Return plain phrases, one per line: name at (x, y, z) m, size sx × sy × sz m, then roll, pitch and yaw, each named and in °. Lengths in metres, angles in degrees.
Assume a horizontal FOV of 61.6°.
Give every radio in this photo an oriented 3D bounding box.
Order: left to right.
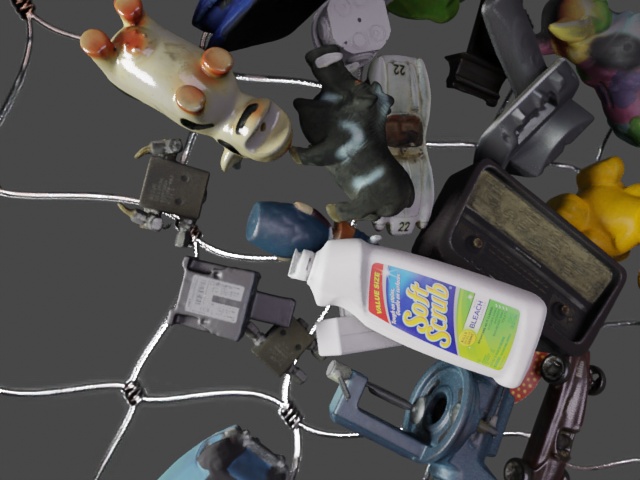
radio at (0.229, 0.027, 0.626) m, size 0.229 × 0.073 × 0.131 m, roll 36°, pitch 75°, yaw -7°

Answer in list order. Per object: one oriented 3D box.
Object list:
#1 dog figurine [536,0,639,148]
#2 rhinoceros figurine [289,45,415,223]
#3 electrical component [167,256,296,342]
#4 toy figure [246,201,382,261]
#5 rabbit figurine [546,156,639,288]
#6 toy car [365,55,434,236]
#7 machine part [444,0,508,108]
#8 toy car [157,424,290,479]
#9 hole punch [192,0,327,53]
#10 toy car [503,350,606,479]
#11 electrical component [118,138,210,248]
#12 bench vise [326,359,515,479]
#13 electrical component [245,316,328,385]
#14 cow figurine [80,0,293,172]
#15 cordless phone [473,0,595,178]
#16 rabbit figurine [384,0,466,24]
dog figurine at (0.352, -0.212, 0.662) m, size 0.219 × 0.108 × 0.191 m, roll 3°, pitch 93°, yaw -13°
rhinoceros figurine at (0.029, -0.107, 0.549) m, size 0.112 × 0.073 × 0.190 m, roll -29°, pitch 81°, yaw 26°
electrical component at (-0.086, 0.064, 0.545) m, size 0.119 × 0.048 × 0.074 m, roll 17°, pitch 87°, yaw 1°
toy figure at (0.000, -0.002, 0.579) m, size 0.154 × 0.064 × 0.058 m, roll 15°, pitch 49°, yaw -21°
rabbit figurine at (0.376, -0.015, 0.635) m, size 0.122 × 0.173 × 0.162 m, roll -32°, pitch 95°, yaw -18°
toy car at (0.088, -0.105, 0.604) m, size 0.073 × 0.056 × 0.201 m, roll -3°, pitch 91°, yaw -17°
machine part at (0.200, -0.237, 0.648) m, size 0.084 × 0.039 × 0.138 m, roll 18°, pitch 87°, yaw -11°
toy car at (-0.108, 0.243, 0.524) m, size 0.109 × 0.103 × 0.161 m, roll 39°, pitch 90°, yaw -13°
hole punch at (-0.065, -0.246, 0.517) m, size 0.116 × 0.142 × 0.092 m, roll -35°, pitch 103°, yaw -38°
toy car at (0.296, 0.230, 0.664) m, size 0.089 × 0.053 × 0.202 m, roll 22°, pitch 89°, yaw -25°
electrical component at (-0.153, -0.050, 0.538) m, size 0.078 × 0.045 × 0.102 m, roll 20°, pitch 85°, yaw -15°
bench vise at (0.103, 0.211, 0.577) m, size 0.240 × 0.129 × 0.223 m, roll 30°, pitch 84°, yaw -10°
electrical component at (-0.039, 0.112, 0.587) m, size 0.094 × 0.021 × 0.063 m, roll 45°, pitch 78°, yaw -12°
cow figurine at (-0.116, -0.136, 0.521) m, size 0.195 × 0.127 × 0.085 m, roll 30°, pitch 81°, yaw -1°
cordless phone at (0.213, -0.174, 0.604) m, size 0.146 × 0.089 × 0.184 m, roll -43°, pitch 117°, yaw -11°
rabbit figurine at (0.130, -0.336, 0.588) m, size 0.159 × 0.121 × 0.170 m, roll 27°, pitch 68°, yaw -19°
